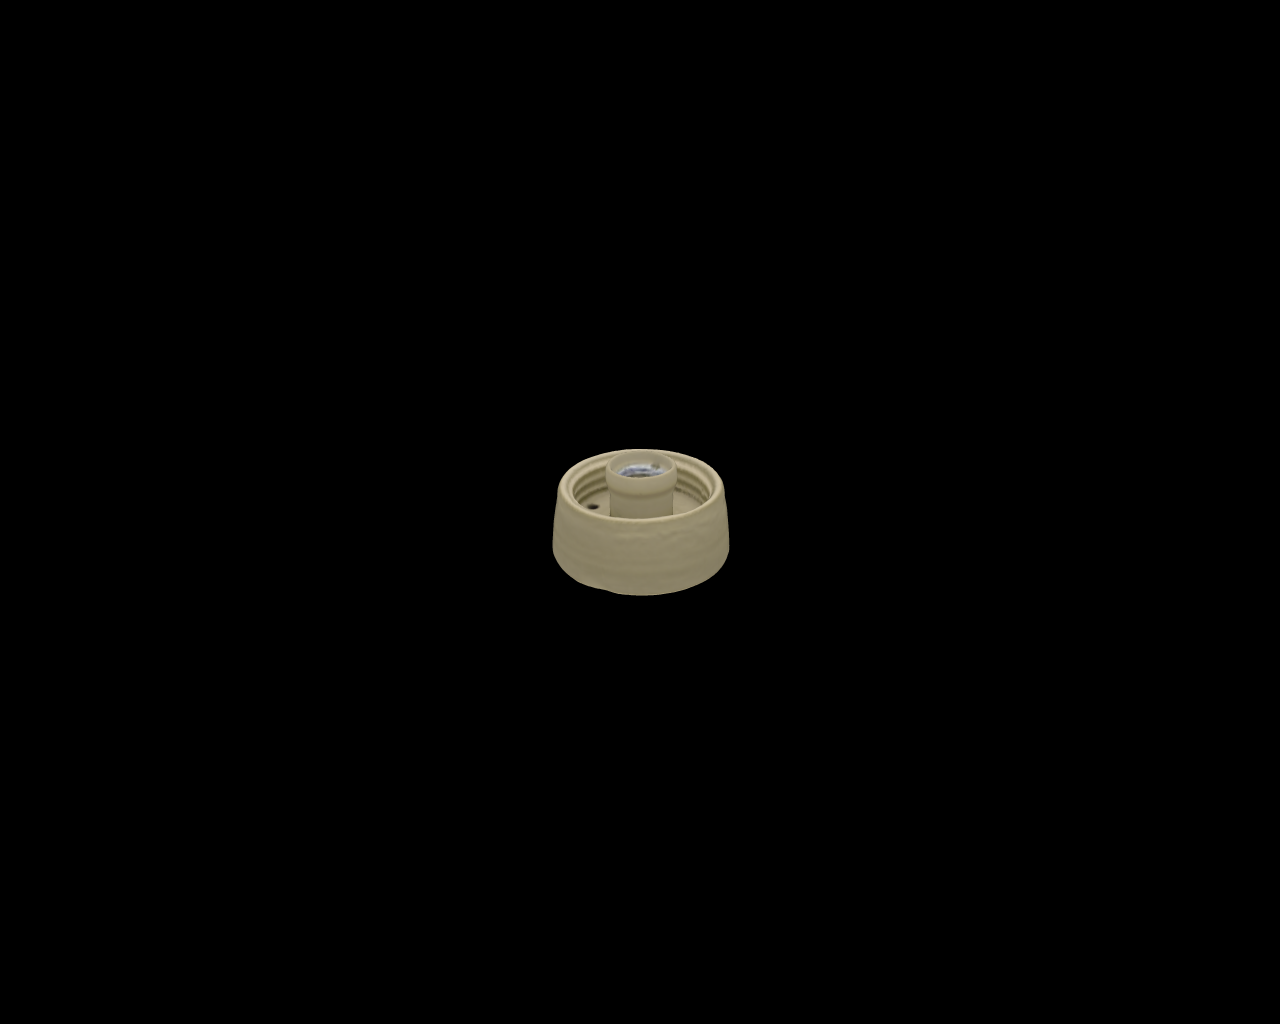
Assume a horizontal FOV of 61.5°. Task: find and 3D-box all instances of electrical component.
[{"bbox_3d":[0.001,-0.003,0.650,0.108,0.060,0.108,0,28,0],"label":"electrical component"}]
